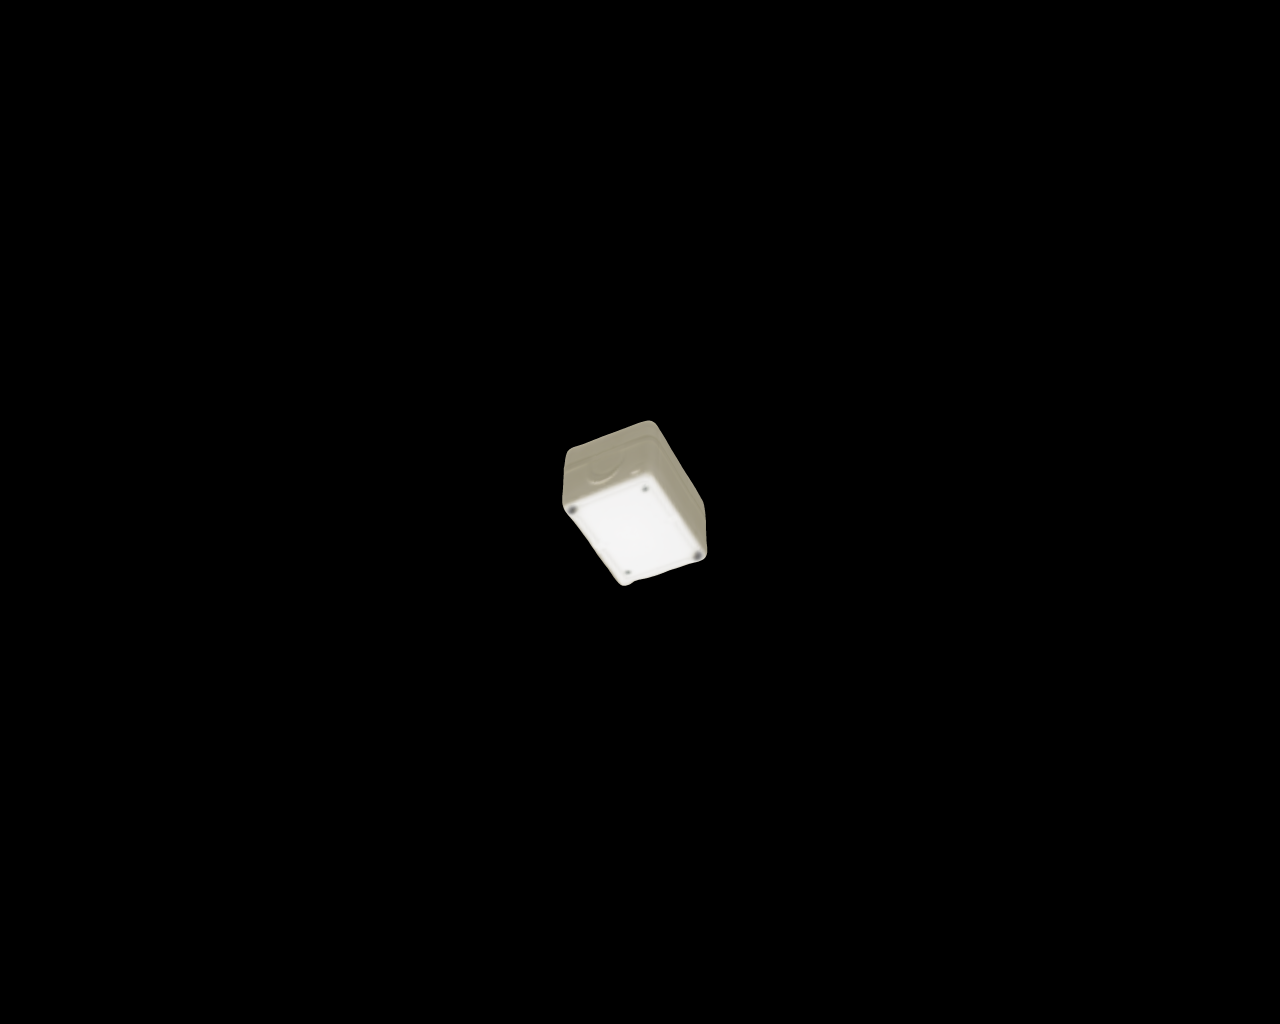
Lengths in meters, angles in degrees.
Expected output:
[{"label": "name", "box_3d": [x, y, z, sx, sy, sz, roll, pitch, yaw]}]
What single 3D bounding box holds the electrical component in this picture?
[{"label": "electrical component", "box_3d": [0.001, -0.003, 0.650, 0.061, 0.061, 0.096, -20, -50, 17]}]
